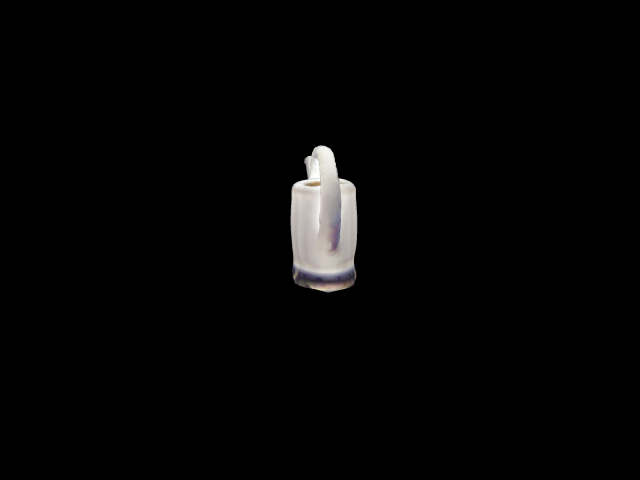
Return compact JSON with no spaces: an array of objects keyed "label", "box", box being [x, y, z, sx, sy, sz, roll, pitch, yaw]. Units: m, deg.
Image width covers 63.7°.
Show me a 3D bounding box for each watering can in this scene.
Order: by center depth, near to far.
[{"label":"watering can","box":[0.003,-0.043,0.850,0.104,0.223,0.350,-1,9,-4]}]
